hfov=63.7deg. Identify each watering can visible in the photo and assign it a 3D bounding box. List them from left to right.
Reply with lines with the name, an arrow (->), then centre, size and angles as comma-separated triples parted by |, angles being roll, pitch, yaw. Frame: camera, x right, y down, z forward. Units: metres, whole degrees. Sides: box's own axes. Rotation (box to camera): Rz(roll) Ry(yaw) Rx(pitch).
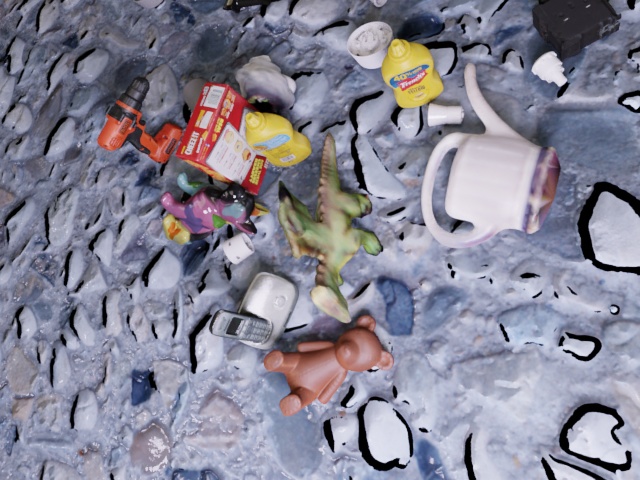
watering can -> 0.306, -0.146, 0.908 | 0.225, 0.103, 0.349 | 14, 84, 25

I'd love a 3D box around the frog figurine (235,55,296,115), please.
frog figurine -> -0.119, -0.357, 1.157 | 0.137, 0.121, 0.162 | 11, 68, -7

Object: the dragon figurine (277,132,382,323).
dragon figurine -> 0.003, -0.048, 0.945 | 0.121, 0.241, 0.416 | -21, 70, 23
